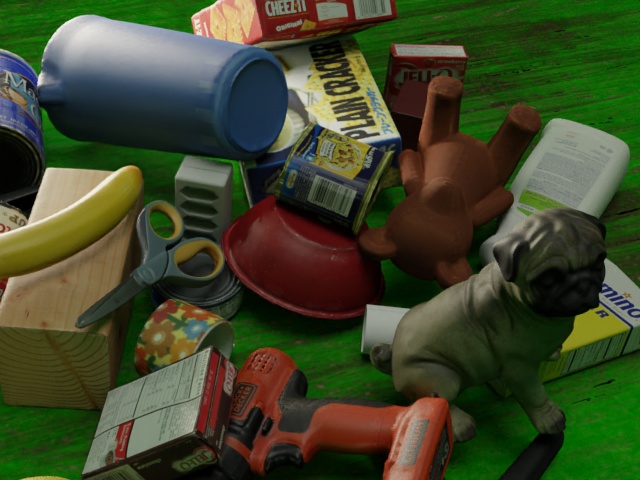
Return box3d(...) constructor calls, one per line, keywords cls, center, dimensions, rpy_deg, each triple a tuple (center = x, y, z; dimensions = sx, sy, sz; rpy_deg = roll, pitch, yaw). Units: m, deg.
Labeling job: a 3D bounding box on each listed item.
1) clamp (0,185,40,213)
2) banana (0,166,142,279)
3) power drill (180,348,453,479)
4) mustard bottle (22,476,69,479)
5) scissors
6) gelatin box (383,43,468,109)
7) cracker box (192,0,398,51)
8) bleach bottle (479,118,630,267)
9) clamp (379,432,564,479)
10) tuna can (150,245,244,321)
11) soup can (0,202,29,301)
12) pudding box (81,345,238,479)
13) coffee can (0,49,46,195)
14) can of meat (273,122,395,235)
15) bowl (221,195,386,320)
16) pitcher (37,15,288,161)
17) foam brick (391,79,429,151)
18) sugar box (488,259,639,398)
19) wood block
box3d(cls="clamp", center=(-0.334, -0.016, 1.001), dimensions=(0.171, 0.039, 0.120), rpy_deg=(11, 41, 1))
box3d(cls="banana", center=(-0.215, -0.012, 0.870), dimensions=(0.197, 0.037, 0.070), rpy_deg=(-26, 53, -33))
box3d(cls="power drill", center=(-0.006, 0.163, 0.792), dimensions=(0.188, 0.057, 0.184), rpy_deg=(8, 44, 21))
box3d(cls="mustard bottle", center=(-0.209, 0.211, 0.733), dimensions=(0.191, 0.058, 0.096), rpy_deg=(-9, 41, -18))
box3d(cls="scissors", center=(-0.152, 0.015, 0.880), dimensions=(0.096, 0.016, 0.201), rpy_deg=(55, 30, 13))
box3d(cls="gelatin box", center=(0.121, -0.188, 1.239), dimensions=(0.089, 0.073, 0.030), rpy_deg=(0, 40, -8))
box3d(cls="cracker box", center=(-0.036, -0.256, 1.215), dimensions=(0.164, 0.072, 0.214), rpy_deg=(-14, 7, -23))
box3d(cls="bleach bottle", center=(0.222, -0.028, 1.072), dimensions=(0.103, 0.068, 0.250), rpy_deg=(22, 45, 25))
box3d(cls="clamp", center=(0.103, 0.204, 0.799), dimensions=(0.164, 0.036, 0.210), rpy_deg=(7, 37, 5))
box3d(cls="tuna can", center=(-0.111, 0.041, 0.966), dimensions=(0.086, 0.034, 0.086), rpy_deg=(4, 40, -3))
box3d(cls="soup can", center=(-0.290, 0.024, 0.913), dimensions=(0.068, 0.068, 0.102), rpy_deg=(7, 61, 1))
box3d(cls="pudding box", center=(-0.119, 0.138, 0.802), dimensions=(0.114, 0.039, 0.090), rpy_deg=(-23, 33, 23))
box3d(cls="coffee can", center=(-0.329, -0.112, 1.066), dimensions=(0.102, 0.103, 0.140), rpy_deg=(-5, 41, -13))
box3d(cls="can of meat", center=(0.013, -0.059, 0.976), dimensions=(0.084, 0.057, 0.102), rpy_deg=(23, 31, 5))
box3d(cls="bowl", center=(-0.006, 0.001, 0.983), dimensions=(0.162, 0.055, 0.162), rpy_deg=(16, 33, -11))
box3d(cls="pitcher", center=(-0.147, -0.152, 1.069), dimensions=(0.243, 0.145, 0.149), rpy_deg=(14, 69, 35))
box3d(cls="foam brick", center=(0.108, -0.136, 1.190), dimensions=(0.051, 0.053, 0.078), rpy_deg=(15, 41, 9))
box3d(cls="sugar box", center=(0.212, 0.074, 0.961), dimensions=(0.176, 0.048, 0.093), rpy_deg=(-17, 46, -23))
box3d(cls="wood block", center=(-0.208, 0.036, 0.916), dimensions=(0.090, 0.091, 0.206), rpy_deg=(4, 40, -3))
